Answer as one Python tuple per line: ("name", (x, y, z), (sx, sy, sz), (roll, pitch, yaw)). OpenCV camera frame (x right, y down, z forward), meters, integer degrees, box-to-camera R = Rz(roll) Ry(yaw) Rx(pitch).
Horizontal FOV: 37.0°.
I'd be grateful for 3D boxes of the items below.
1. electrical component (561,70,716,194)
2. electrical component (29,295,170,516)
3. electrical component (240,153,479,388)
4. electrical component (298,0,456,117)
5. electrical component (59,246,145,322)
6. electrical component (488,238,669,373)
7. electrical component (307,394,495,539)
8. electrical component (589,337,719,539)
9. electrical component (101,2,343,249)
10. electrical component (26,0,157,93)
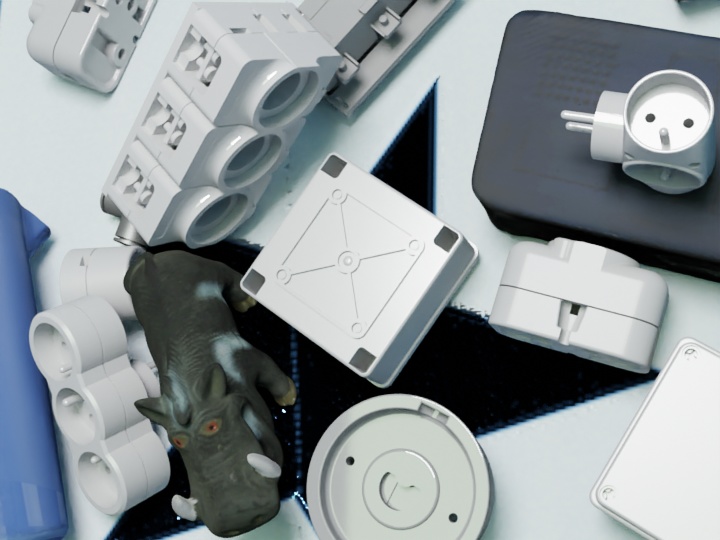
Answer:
("electrical component", (0.146, -0.073, 0.567), (0.079, 0.077, 0.044), (12, 83, 21))
("electrical component", (-0.157, 0.082, 0.705), (0.052, 0.074, 0.138), (-11, 99, 42))
("electrical component", (0.000, 0.000, 0.682), (0.109, 0.056, 0.108), (34, 89, 21))
("electrical component", (0.002, -0.175, 0.719), (0.121, 0.063, 0.079), (-47, 69, 2))
("electrical component", (-0.171, 0.010, 0.733), (0.047, 0.055, 0.055), (-6, 76, 12))
("electrical component", (0.132, 0.019, 0.640), (0.095, 0.054, 0.059), (15, 82, 19))
("electrical component", (0.029, 0.131, 0.641), (0.108, 0.060, 0.108), (-4, 77, 16))
("electrical component", (0.202, 0.111, 0.596), (0.109, 0.056, 0.108), (30, 87, 21))
("electrical component", (-0.086, -0.089, 0.678), (0.061, 0.089, 0.150), (48, 125, 19))
("electrical component", (-0.198, -0.186, 0.786), (0.059, 0.054, 0.095), (22, 84, 20))
